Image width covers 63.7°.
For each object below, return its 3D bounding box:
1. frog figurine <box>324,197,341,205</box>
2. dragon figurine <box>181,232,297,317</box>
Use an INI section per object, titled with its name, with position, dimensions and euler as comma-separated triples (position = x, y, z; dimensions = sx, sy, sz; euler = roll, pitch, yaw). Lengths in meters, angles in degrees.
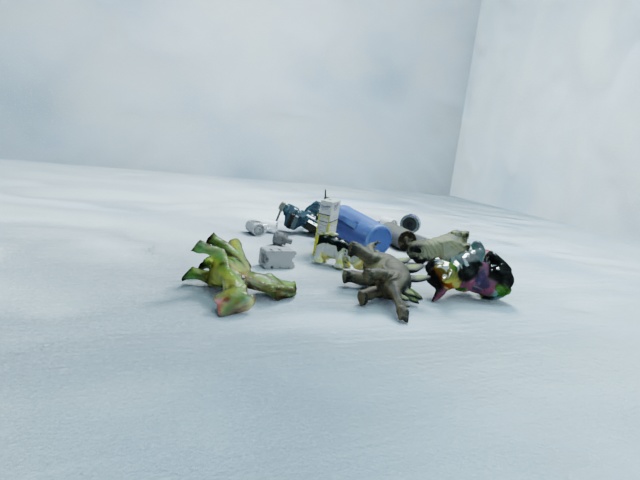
[frog figurine]
position = 0.007, -0.112, 2.217
dimensions = 0.157, 0.123, 0.139
euler = -29, -4, 34
[dragon figurine]
position = -0.166, 0.079, 1.186
dimensions = 0.243, 0.121, 0.414
euler = 26, 16, 6
